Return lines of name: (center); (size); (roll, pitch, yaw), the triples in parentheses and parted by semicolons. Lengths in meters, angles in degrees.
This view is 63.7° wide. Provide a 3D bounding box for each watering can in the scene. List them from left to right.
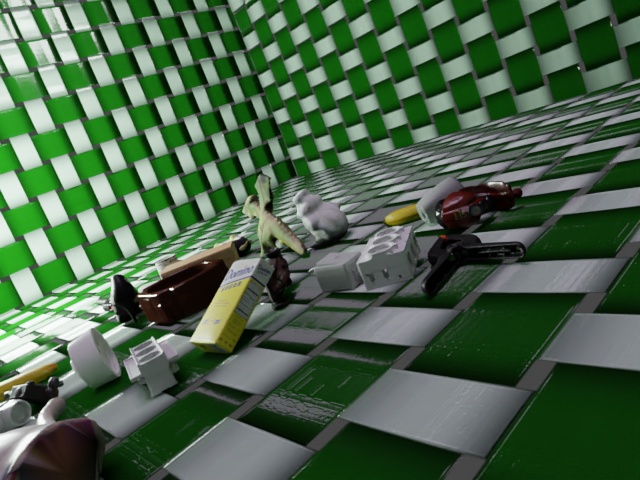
watering can: (-0.368, 0.275, 0.641); (0.223, 0.103, 0.352); (-18, 12, 14)

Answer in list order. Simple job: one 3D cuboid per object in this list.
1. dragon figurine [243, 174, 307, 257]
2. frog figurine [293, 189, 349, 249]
dragon figurine: (-0.143, -0.074, 1.501); (0.123, 0.241, 0.409); (-21, 8, -24)
frog figurine: (0.004, -0.070, 1.391); (0.139, 0.158, 0.122); (-30, 15, -39)
